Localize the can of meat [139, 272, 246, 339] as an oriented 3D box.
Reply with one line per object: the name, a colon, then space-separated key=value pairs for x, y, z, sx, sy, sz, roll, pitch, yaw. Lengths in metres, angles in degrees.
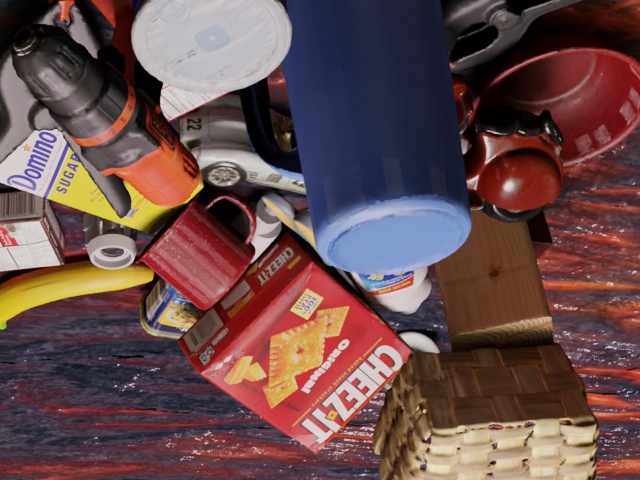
can of meat: x=-0.133 y=0.064 z=1.156 sx=0.102 sy=0.057 sz=0.084 roll=11 pitch=-40 yaw=-27

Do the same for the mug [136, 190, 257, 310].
mug: x=-0.108 y=0.004 z=1.022 sx=0.081 sy=0.117 sz=0.093 roll=42 pitch=15 yaw=-9

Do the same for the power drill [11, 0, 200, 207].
power drill: x=-0.148 y=-0.135 z=0.739 sx=0.057 sy=0.187 sz=0.184 roll=-17 pitch=-33 yaw=16

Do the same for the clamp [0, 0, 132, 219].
clamp: x=-0.210 y=-0.100 z=0.859 sx=0.164 sy=0.210 sz=0.036 roll=6 pitch=33 yaw=-30

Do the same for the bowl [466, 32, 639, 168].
bowl: x=0.203 y=-0.130 z=0.933 sx=0.162 sy=0.055 sz=0.162 roll=-5 pitch=-34 yaw=-3

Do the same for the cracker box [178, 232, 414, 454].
cracker box: x=-0.019 y=0.116 z=1.138 sx=0.213 sy=0.164 sz=0.072 roll=43 pitch=4 yaw=-41

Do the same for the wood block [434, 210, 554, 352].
wood block: x=0.150 y=0.010 z=0.996 sx=0.091 sy=0.206 sz=0.090 roll=-12 pitch=-34 yaw=7

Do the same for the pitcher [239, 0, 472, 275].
pitcher: x=0.028 y=-0.099 z=0.778 sx=0.144 sy=0.243 sz=0.149 roll=2 pitch=-28 yaw=-18

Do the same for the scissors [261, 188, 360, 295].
scissors: x=-0.007 y=0.001 z=1.051 sx=0.096 sy=0.016 sz=0.201 roll=38 pitch=-8 yaw=17

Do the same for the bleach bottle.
bleach bottle: x=0.074 y=0.011 z=1.113 sx=0.103 sy=0.068 sz=0.250 roll=-12 pitch=-32 yaw=12

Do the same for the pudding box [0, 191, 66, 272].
pudding box: x=-0.312 y=-0.006 z=1.033 sx=0.113 sy=0.039 sz=0.090 roll=-5 pitch=-31 yaw=-1

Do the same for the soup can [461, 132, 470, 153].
soup can: x=0.076 y=-0.095 z=0.949 sx=0.102 sy=0.068 sz=0.069 roll=21 pitch=-13 yaw=-36

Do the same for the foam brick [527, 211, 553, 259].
foam brick: x=0.200 y=0.002 z=1.133 sx=0.053 sy=0.051 sz=0.078 roll=9 pitch=-37 yaw=-21

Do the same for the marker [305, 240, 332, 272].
marker: x=-0.004 y=0.008 z=1.131 sx=0.020 sy=0.020 sz=0.121 roll=0 pitch=-32 yaw=11

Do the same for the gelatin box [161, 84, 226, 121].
gelatin box: x=-0.112 y=-0.143 z=0.877 sx=0.089 sy=0.030 sz=0.073 roll=-22 pitch=-35 yaw=21

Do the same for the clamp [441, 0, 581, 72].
clamp: x=0.156 y=-0.188 z=0.853 sx=0.120 sy=0.039 sz=0.172 roll=18 pitch=-36 yaw=-23

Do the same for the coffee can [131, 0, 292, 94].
coffee can: x=-0.076 y=-0.185 z=0.720 sx=0.102 sy=0.140 sz=0.103 roll=-5 pitch=-34 yaw=-4

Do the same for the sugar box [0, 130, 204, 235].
sugar box: x=-0.202 y=-0.067 z=0.957 sx=0.175 sy=0.048 sz=0.093 roll=18 pitch=-42 yaw=-35

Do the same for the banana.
banana: x=-0.276 y=0.050 z=1.129 sx=0.198 sy=0.037 sz=0.069 roll=-16 pitch=-17 yaw=15
